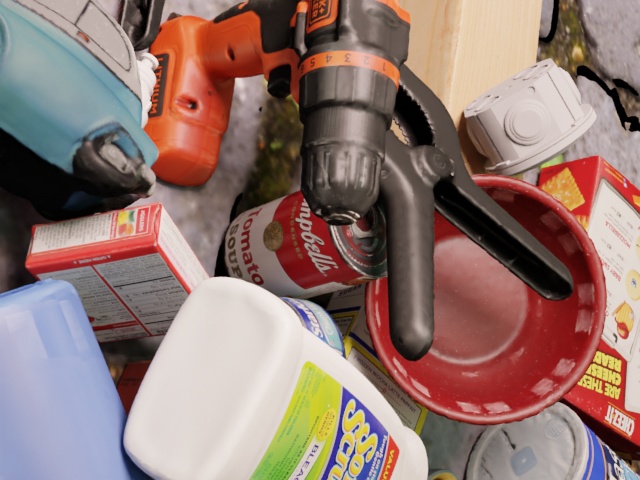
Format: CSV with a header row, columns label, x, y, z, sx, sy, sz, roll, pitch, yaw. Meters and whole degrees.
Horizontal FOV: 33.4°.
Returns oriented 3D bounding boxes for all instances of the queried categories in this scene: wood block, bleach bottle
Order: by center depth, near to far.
label,x,y,z,sx,sy,sz,roll,pitch,yaw
bleach bottle,0.003,0.108,0.581,0.250,0.068,0.102,37,78,-55
wood block,0.096,-0.110,0.794,0.090,0.090,0.206,24,67,-38

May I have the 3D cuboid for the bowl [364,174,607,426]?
label,x,y,z,sx,sy,sz,roll,pitch,yaw
bowl,0.104,0.039,0.709,0.162,0.055,0.162,0,87,-8

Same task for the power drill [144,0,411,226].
label,x,y,z,sx,sy,sz,roll,pitch,yaw
power drill,-0.029,-0.085,0.606,0.057,0.188,0.184,22,67,-40

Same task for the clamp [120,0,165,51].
label,x,y,z,sx,sy,sz,roll,pitch,yaw
clamp,-0.100,-0.197,0.657,0.171,0.039,0.120,-51,136,-45

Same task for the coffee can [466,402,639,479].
label,x,y,z,sx,sy,sz,roll,pitch,yaw
coffee can,0.193,0.201,0.818,0.140,0.103,0.102,42,57,-30

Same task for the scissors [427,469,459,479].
label,x,y,z,sx,sy,sz,roll,pitch,yaw
scissors,0.044,0.208,0.738,0.201,0.016,0.096,10,74,-41

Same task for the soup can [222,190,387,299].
label,x,y,z,sx,sy,sz,roll,pitch,yaw
soup can,-0.004,0.001,0.668,0.068,0.102,0.068,16,66,-41

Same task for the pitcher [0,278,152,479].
label,x,y,z,sx,sy,sz,roll,pitch,yaw
pitcher,-0.133,0.147,0.501,0.144,0.149,0.243,-21,93,-42

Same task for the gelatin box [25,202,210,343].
label,x,y,z,sx,sy,sz,roll,pitch,yaw
gelatin box,-0.103,0.020,0.573,0.089,0.073,0.030,63,22,-53

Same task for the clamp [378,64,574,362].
label,x,y,z,sx,sy,sz,roll,pitch,yaw
clamp,0.069,-0.035,0.644,0.164,0.036,0.210,-5,67,-44

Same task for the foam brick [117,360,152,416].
label,x,y,z,sx,sy,sz,roll,pitch,yaw
foam brick,-0.078,0.100,0.601,0.051,0.078,0.053,35,61,-32

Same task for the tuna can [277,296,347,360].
label,x,y,z,sx,sy,sz,roll,pitch,yaw
tuna can,-0.024,0.077,0.650,0.033,0.086,0.086,10,76,-43

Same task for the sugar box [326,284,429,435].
label,x,y,z,sx,sy,sz,roll,pitch,yaw
sugar box,0.026,0.111,0.720,0.093,0.048,0.176,45,51,-28

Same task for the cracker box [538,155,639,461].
label,x,y,z,sx,sy,sz,roll,pitch,yaw
cracker box,0.241,0.061,0.910,0.164,0.072,0.213,32,63,-33
